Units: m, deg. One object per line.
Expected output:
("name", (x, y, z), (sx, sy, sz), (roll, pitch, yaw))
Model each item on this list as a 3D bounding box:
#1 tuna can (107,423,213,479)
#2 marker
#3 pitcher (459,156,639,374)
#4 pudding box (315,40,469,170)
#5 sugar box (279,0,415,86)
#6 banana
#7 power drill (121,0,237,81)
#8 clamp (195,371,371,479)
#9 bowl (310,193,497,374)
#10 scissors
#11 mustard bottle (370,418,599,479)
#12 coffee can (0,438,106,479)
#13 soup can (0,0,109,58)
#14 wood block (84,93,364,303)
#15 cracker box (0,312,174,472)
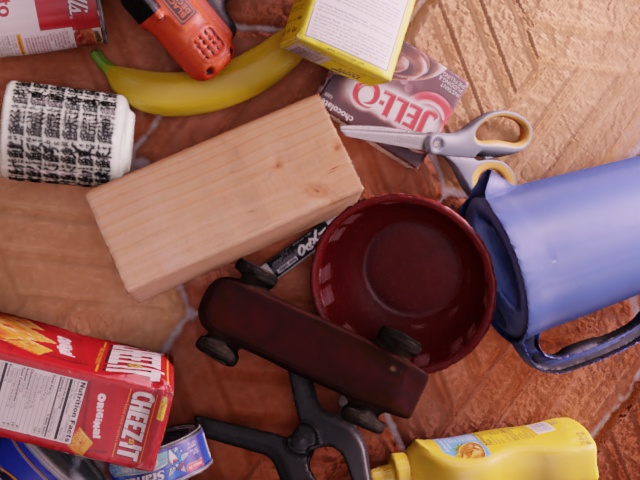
("tuna can", (-0.136, 0.184, 0.899), (0.086, 0.086, 0.034), (-17, 92, -8))
("marker", (-0.006, 0.001, 0.946), (0.121, 0.020, 0.020), (-36, 97, -6))
("pitcher", (0.256, 0.004, 0.934), (0.242, 0.149, 0.145), (-16, 50, -11))
("pudding box", (0.060, -0.128, 0.941), (0.113, 0.039, 0.090), (31, 87, -8))
("sugar box", (0.037, -0.227, 0.887), (0.093, 0.048, 0.176), (20, 81, -24))
("banana", (-0.095, -0.144, 0.918), (0.197, 0.037, 0.069), (-9, 94, -8))
("power drill", (-0.096, -0.253, 0.879), (0.187, 0.057, 0.184), (-45, 108, -16))
("clamp", (-0.011, 0.162, 0.920), (0.171, 0.039, 0.120), (35, 88, 13))
("bowl", (0.075, 0.033, 0.923), (0.162, 0.055, 0.162), (4, 106, 15))
("scissors", (0.105, -0.066, 0.929), (0.201, 0.016, 0.096), (-12, 106, -28))
("mustard bottle", (0.137, 0.197, 0.934), (0.191, 0.096, 0.058), (-6, 95, -8))
("coffee can", (-0.256, 0.228, 0.874), (0.103, 0.103, 0.140), (44, 86, -8))
("soup can", (-0.231, -0.189, 0.881), (0.102, 0.068, 0.068), (-9, 93, -8))
("wood block", (-0.079, -0.033, 0.890), (0.206, 0.091, 0.090), (-24, 82, -6))
("cracker box", (-0.225, 0.107, 0.844), (0.213, 0.164, 0.072), (15, 92, -9))
